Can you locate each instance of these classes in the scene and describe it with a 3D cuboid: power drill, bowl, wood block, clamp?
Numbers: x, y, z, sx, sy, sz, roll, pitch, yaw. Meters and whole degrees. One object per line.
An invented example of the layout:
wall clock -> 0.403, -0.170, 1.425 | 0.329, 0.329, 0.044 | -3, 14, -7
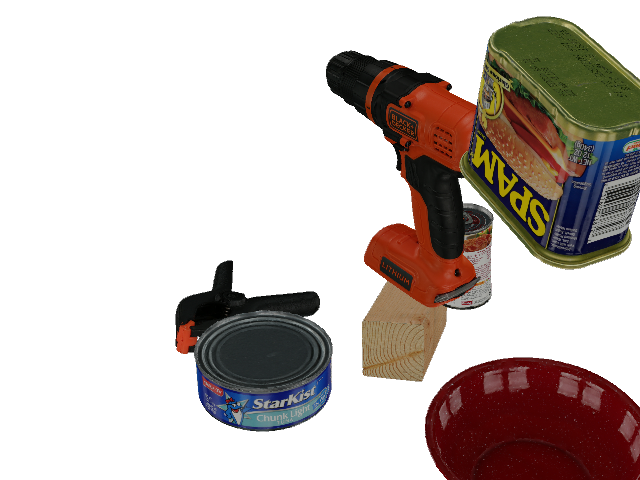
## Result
power drill -> 0.070, -0.052, 0.877 | 0.057, 0.188, 0.185 | -25, 39, -26
bowl -> 0.155, 0.156, 0.768 | 0.162, 0.055, 0.162 | -1, 36, 1
wood block -> 0.130, 0.125, 1.602 | 0.091, 0.090, 0.205 | 4, 19, 15
clamp -> -0.094, 0.064, 1.052 | 0.120, 0.039, 0.171 | 18, 21, 34

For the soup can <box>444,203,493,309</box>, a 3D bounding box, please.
soup can -> 0.160, 0.018, 1.200 | 0.068, 0.102, 0.068 | -4, 30, 2

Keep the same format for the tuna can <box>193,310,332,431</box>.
tuna can -> -0.035, 0.081, 0.666 | 0.086, 0.034, 0.086 | 0, 29, 0

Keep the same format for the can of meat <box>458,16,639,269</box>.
can of meat -> 0.118, -0.051, 0.535 | 0.057, 0.084, 0.102 | -16, 46, -20
